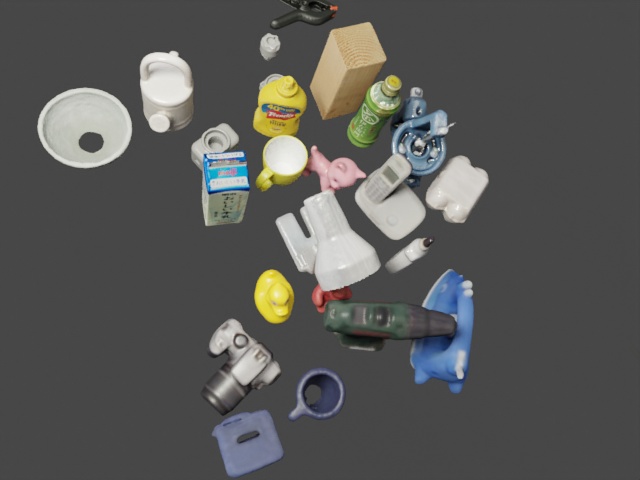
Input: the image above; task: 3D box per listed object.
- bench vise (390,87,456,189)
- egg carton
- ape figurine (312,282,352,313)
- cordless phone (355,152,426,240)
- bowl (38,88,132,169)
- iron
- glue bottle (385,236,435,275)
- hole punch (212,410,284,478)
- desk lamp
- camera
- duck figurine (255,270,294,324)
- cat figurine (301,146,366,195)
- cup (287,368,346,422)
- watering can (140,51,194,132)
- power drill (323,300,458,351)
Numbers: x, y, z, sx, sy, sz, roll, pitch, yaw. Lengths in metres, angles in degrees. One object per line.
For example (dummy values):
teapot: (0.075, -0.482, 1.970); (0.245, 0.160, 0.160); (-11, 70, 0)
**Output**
bench vise: (0.202, -0.234, 1.195); (0.122, 0.219, 0.207); (-13, 77, -16)
egg carton: (0.302, -0.113, 1.263); (0.107, 0.069, 0.150); (36, 69, -1)
ape figurine: (0.028, 0.102, 1.124); (0.078, 0.092, 0.076); (12, 72, -9)
cordless phone: (0.159, -0.091, 1.162); (0.147, 0.185, 0.094); (46, 70, 3)
bowl: (-0.448, -0.204, 1.111); (0.167, 0.074, 0.167); (4, 73, -12)
iron: (0.265, 0.165, 1.135); (0.119, 0.141, 0.258); (15, 71, -8)
glue bottle: (0.189, 0.023, 1.141); (0.078, 0.173, 0.037); (-37, 84, -20)
hole punch: (-0.128, 0.358, 1.012); (0.109, 0.091, 0.101); (-16, 78, -17)
desk lamp: (0.010, 0.004, 1.084); (0.118, 0.213, 0.203); (-25, 81, -18)
camera: (-0.159, 0.236, 1.036); (0.143, 0.100, 0.137); (44, 70, 2)
duck figurine: (-0.084, 0.104, 1.100); (0.078, 0.086, 0.104); (-9, 76, -15)
cat figurine: (0.027, -0.147, 1.183); (0.128, 0.117, 0.067); (40, 69, 1)
cup: (-0.016, 0.293, 1.056); (0.118, 0.095, 0.091); (-36, 85, -20)
watering can: (-0.294, -0.290, 1.109); (0.101, 0.194, 0.173); (-13, 77, -16)
power drill: (0.111, 0.158, 1.065); (0.230, 0.208, 0.075); (7, 72, -11)
